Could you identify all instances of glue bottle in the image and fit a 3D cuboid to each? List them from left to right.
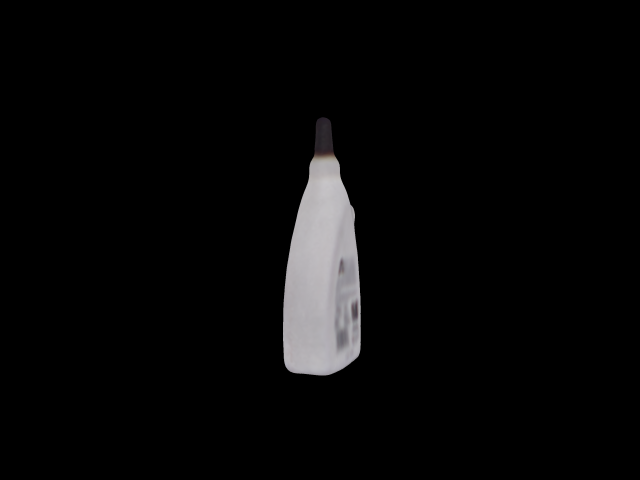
[{"bbox_3d":[0.004,0.001,0.400,0.037,0.173,0.078,0,0,21],"label":"glue bottle"}]
